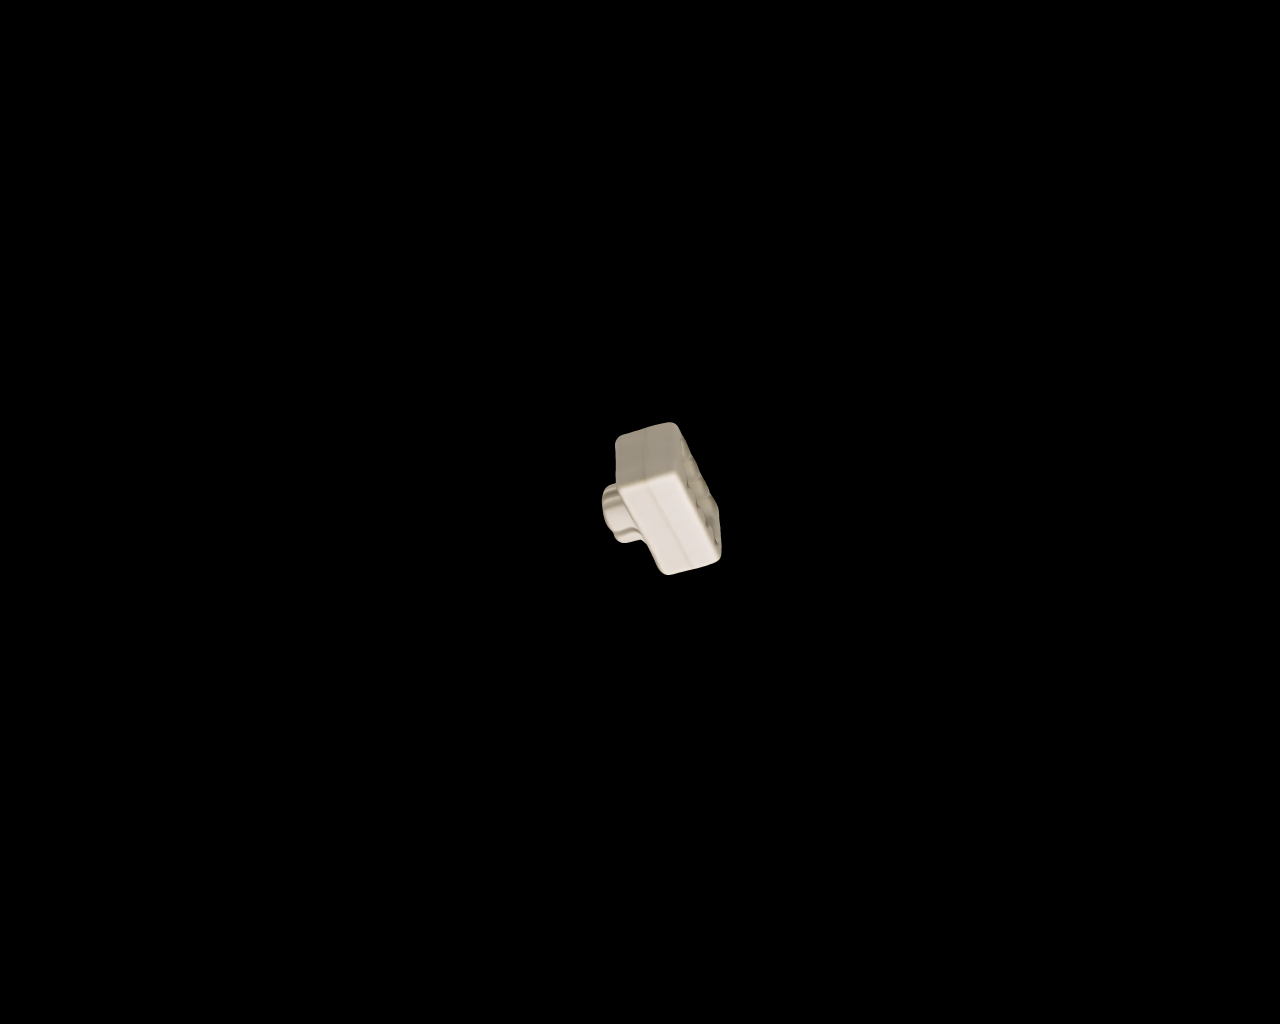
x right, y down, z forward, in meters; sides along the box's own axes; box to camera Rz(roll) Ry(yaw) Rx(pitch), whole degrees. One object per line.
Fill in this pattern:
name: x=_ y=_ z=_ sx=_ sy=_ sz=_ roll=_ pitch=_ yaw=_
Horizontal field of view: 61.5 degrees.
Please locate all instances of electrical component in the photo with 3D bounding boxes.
electrical component: x=0.001 y=-0.003 z=0.650 sx=0.076 sy=0.047 sz=0.083 roll=-15 pitch=-46 yaw=15
